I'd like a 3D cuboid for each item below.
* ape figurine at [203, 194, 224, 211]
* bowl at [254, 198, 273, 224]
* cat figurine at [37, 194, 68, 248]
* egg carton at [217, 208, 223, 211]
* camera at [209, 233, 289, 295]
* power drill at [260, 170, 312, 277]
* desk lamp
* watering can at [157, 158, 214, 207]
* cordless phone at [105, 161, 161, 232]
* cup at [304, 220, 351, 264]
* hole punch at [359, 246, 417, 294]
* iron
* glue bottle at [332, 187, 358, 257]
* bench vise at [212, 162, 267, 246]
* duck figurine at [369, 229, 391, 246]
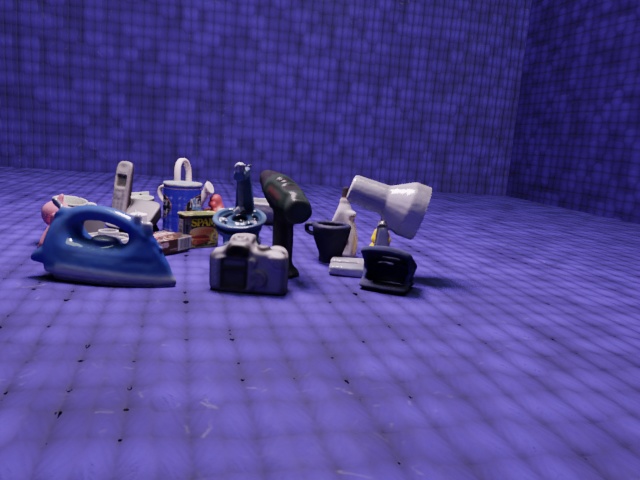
[{"bbox_3d":[-0.323,-0.095,1.759,0.076,0.092,0.077,0,11,-25],"label":"ape figurine"},{"bbox_3d":[-0.163,-0.092,1.861,0.167,0.075,0.167,4,10,-1],"label":"bowl"},{"bbox_3d":[-0.590,-0.044,1.281,0.067,0.118,0.127,1,11,-19],"label":"cat figurine"},{"bbox_3d":[-0.233,-0.049,1.608,0.107,0.069,0.150,-1,11,-28],"label":"egg carton"},{"bbox_3d":[-0.125,0.036,1.084,0.143,0.101,0.137,5,10,3],"label":"camera"},{"bbox_3d":[-0.085,-0.035,1.197,0.076,0.208,0.229,0,11,-25],"label":"power drill"},{"bbox_3d":[0.129,-0.028,1.233,0.203,0.213,0.118,5,10,2],"label":"desk lamp"},{"bbox_3d":[-0.411,-0.153,1.753,0.173,0.194,0.101,3,10,-9],"label":"watering can"},{"bbox_3d":[-0.492,-0.112,1.517,0.147,0.185,0.094,8,11,20],"label":"cordless phone"},{"bbox_3d":[0.012,0.005,1.339,0.117,0.095,0.092,9,11,26],"label":"cup"},{"bbox_3d":[0.135,0.051,1.143,0.108,0.091,0.101,8,11,19],"label":"hole punch"},{"bbox_3d":[-0.383,0.002,1.047,0.258,0.141,0.119,6,10,7],"label":"iron"},{"bbox_3d":[0.059,-0.046,1.420,0.078,0.173,0.037,9,11,26],"label":"glue bottle"},{"bbox_3d":[-0.187,-0.072,1.327,0.121,0.220,0.207,2,10,-12],"label":"bench vise"},{"bbox_3d":[0.144,0.012,1.383,0.077,0.086,0.104,3,10,-10],"label":"duck figurine"}]
